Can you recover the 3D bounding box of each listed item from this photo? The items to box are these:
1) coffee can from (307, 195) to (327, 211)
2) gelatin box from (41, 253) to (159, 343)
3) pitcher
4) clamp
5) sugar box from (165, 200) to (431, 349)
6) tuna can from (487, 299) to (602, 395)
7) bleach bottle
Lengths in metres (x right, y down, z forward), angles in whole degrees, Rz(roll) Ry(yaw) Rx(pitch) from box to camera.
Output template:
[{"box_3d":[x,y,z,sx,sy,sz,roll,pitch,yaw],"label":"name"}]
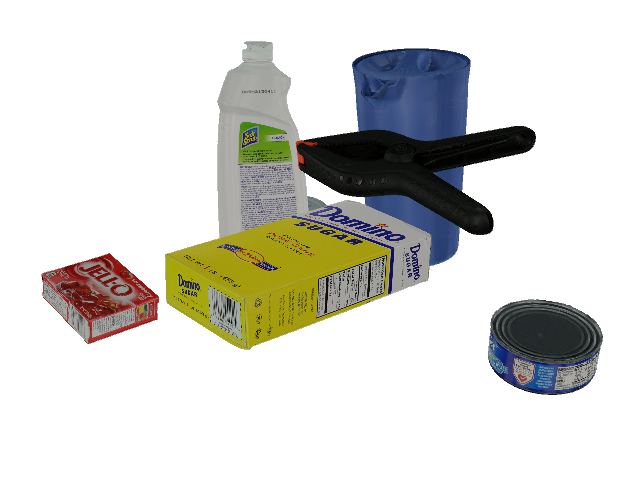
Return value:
[{"box_3d":[-0.040,0.024,1.389,0.103,0.140,0.103,0,26,0],"label":"coffee can"},{"box_3d":[-0.202,0.051,0.977,0.073,0.030,0.089,-18,39,-36],"label":"gelatin box"},{"box_3d":[0.114,-0.100,1.251,0.149,0.243,0.145,-5,24,-5],"label":"pitcher"},{"box_3d":[0.081,-0.069,0.945,0.210,0.036,0.164,12,35,27],"label":"clamp"},{"box_3d":[-0.013,0.019,0.766,0.175,0.048,0.093,-21,33,-37],"label":"sugar box"},{"box_3d":[0.174,0.083,0.833,0.086,0.034,0.086,1,29,-1],"label":"tuna can"},{"box_3d":[-0.056,-0.079,1.111,0.102,0.251,0.068,-5,16,-22],"label":"bleach bottle"}]
